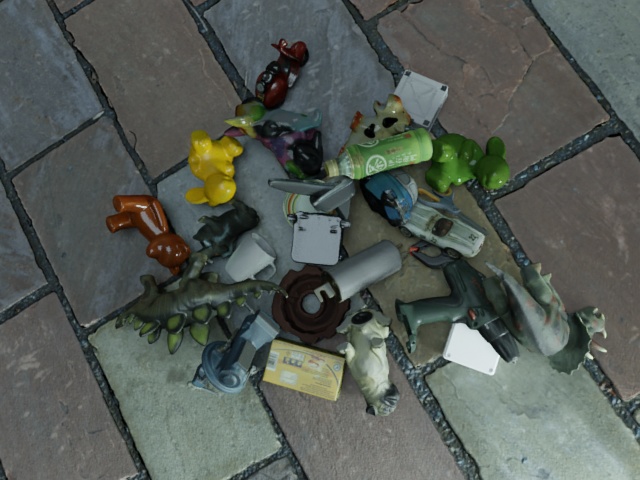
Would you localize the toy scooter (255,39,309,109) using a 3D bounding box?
[{"bbox_3d":[-0.096,-0.398,1.255,0.075,0.135,0.184,35,91,10],"label":"toy scooter"}]

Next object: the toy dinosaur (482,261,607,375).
[{"bbox_3d":[0.418,0.155,1.020,0.131,0.404,0.192,-40,56,29],"label":"toy dinosaur"}]

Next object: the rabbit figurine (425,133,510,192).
[{"bbox_3d":[0.333,-0.155,1.152,0.170,0.159,0.121,32,133,39],"label":"rabbit figurine"}]

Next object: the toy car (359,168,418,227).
[{"bbox_3d":[0.158,-0.108,1.171,0.103,0.109,0.162,-34,39,-8],"label":"toy car"}]

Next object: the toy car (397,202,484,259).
[{"bbox_3d":[0.254,-0.024,1.163,0.202,0.056,0.073,27,66,27],"label":"toy car"}]

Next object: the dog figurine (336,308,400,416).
[{"bbox_3d":[0.116,0.263,1.168,0.121,0.172,0.190,-7,118,26],"label":"dog figurine"}]

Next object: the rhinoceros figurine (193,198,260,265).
[{"bbox_3d":[-0.229,-0.015,1.264,0.190,0.073,0.112,-39,89,1],"label":"rhinoceros figurine"}]

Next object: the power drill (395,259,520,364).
[{"bbox_3d":[0.267,0.163,1.086,0.207,0.086,0.232,-19,68,3],"label":"power drill"}]

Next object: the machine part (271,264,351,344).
[{"bbox_3d":[-0.019,0.143,1.213,0.179,0.056,0.179,-1,83,10],"label":"machine part"}]

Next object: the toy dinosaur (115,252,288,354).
[{"bbox_3d":[-0.277,0.137,1.175,0.472,0.105,0.199,-21,47,20],"label":"toy dinosaur"}]

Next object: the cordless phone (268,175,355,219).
[{"bbox_3d":[-0.022,-0.110,1.167,0.184,0.147,0.088,9,103,-7],"label":"cordless phone"}]

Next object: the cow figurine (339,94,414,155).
[{"bbox_3d":[0.125,-0.231,1.190,0.127,0.085,0.194,23,123,-5],"label":"cow figurine"}]

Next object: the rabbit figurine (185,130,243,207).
[{"bbox_3d":[-0.250,-0.146,1.236,0.162,0.122,0.173,-52,48,27],"label":"rabbit figurine"}]

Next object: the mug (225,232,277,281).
[{"bbox_3d":[-0.157,0.054,1.241,0.107,0.081,0.109,-41,90,12],"label":"mug"}]

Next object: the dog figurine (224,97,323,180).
[{"bbox_3d":[-0.108,-0.230,1.220,0.219,0.108,0.191,0,79,-9],"label":"dog figurine"}]

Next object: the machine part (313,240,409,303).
[{"bbox_3d":[0.090,0.065,1.159,0.243,0.079,0.079,-25,78,-23],"label":"machine part"}]

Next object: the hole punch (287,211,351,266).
[{"bbox_3d":[-0.002,-0.004,1.204,0.142,0.092,0.115,7,91,9],"label":"hole punch"}]

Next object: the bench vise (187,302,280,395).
[{"bbox_3d":[-0.204,0.253,1.180,0.240,0.224,0.128,-37,118,26],"label":"bench vise"}]

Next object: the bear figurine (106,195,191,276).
[{"bbox_3d":[-0.399,-0.008,1.260,0.120,0.132,0.196,-47,66,43],"label":"bear figurine"}]

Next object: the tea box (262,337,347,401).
[{"bbox_3d":[-0.030,0.282,1.190,0.170,0.068,0.098,15,86,10],"label":"tea box"}]
